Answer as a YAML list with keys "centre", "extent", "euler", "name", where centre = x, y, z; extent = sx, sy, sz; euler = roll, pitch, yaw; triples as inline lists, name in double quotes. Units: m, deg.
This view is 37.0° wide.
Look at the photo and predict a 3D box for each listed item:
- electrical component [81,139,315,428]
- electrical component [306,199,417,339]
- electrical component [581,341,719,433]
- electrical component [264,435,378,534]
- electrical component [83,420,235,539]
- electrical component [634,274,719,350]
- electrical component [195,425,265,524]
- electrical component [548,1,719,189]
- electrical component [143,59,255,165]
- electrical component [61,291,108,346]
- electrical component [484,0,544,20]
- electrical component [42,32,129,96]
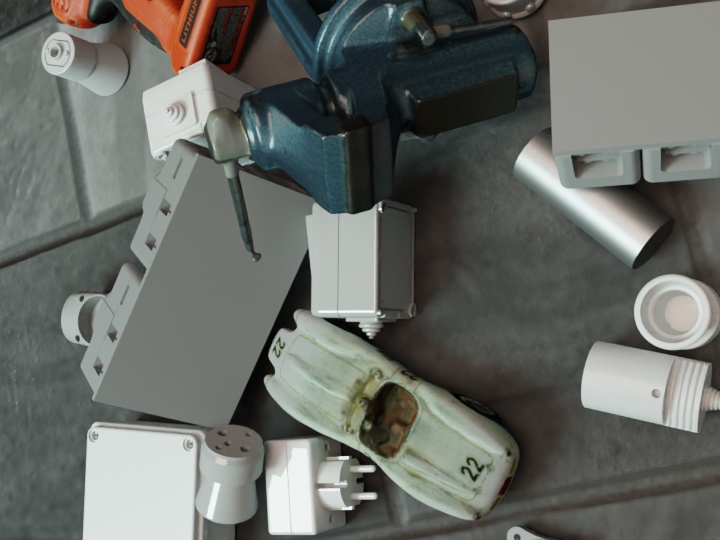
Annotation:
- centre: [-0.116, 0.011, 0.779]
  extent: [0.060, 0.105, 0.186]
  euler: [38, 106, 56]
  name: "electrical component"
- centre: [0.000, 0.000, 0.753]
  extent: [0.061, 0.062, 0.096]
  euler: [-1, 86, 27]
  name: "electrical component"
- centre: [0.183, 0.073, 0.665]
  extent: [0.081, 0.043, 0.043]
  euler: [10, 91, 27]
  name: "electrical component"
- centre: [-0.022, 0.151, 0.763]
  extent: [0.077, 0.047, 0.065]
  euler: [-7, 83, 26]
  name: "electrical component"
- centre: [-0.153, 0.172, 0.823]
  extent: [0.109, 0.056, 0.108]
  euler: [0, 86, 27]
  name: "electrical component"
- centre: [0.195, 0.026, 0.655]
  extent: [0.045, 0.055, 0.045]
  euler: [-2, 85, 27]
  name: "electrical component"
- centre: [-0.091, 0.143, 0.757]
  extent: [0.045, 0.045, 0.055]
  euler: [22, 117, 27]
  name: "electrical component"
- centre: [0.192, -0.103, 0.643]
  extent: [0.150, 0.061, 0.089]
  euler: [-3, 70, 15]
  name: "electrical component"
- centre: [-0.116, -0.114, 0.801]
  extent: [0.062, 0.096, 0.061]
  euler: [-19, 73, 25]
  name: "electrical component"
- centre: [-0.197, 0.059, 0.860]
  extent: [0.077, 0.044, 0.079]
  euler: [5, 88, 27]
  name: "electrical component"
- centre: [0.096, -0.197, 0.718]
  extent: [0.048, 0.062, 0.048]
  euler: [-2, 86, 27]
  name: "electrical component"
- centre: [-0.227, -0.170, 0.880]
  extent: [0.044, 0.065, 0.044]
  euler: [-2, 86, 27]
  name: "electrical component"
